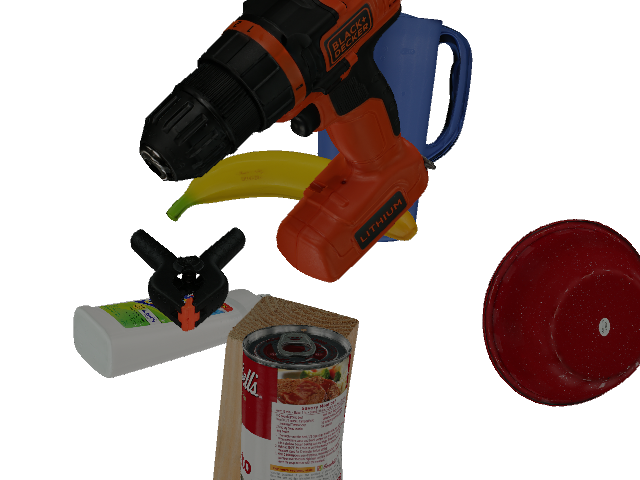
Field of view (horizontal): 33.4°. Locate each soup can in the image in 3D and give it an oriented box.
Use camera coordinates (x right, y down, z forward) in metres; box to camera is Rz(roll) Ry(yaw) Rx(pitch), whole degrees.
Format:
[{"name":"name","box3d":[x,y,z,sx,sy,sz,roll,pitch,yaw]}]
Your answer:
[{"name":"soup can","box3d":[-0.016,0.112,0.672,0.068,0.102,0.068,2,16,-1]}]

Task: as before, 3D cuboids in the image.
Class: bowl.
[{"name":"bowl","box3d":[0.218,0.065,0.878,0.162,0.162,0.055,0,8,-17]}]

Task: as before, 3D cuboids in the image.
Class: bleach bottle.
[{"name":"bleach bottle","box3d":[-0.170,0.101,1.323,0.250,0.068,0.103,-12,29,-36]}]

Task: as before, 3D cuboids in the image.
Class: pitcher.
[{"name":"pitcher","box3d":[0.067,-0.125,1.155,0.149,0.243,0.144,9,13,29]}]

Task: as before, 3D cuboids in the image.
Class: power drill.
[{"name":"power drill","box3d":[-0.006,-0.058,0.592,0.057,0.184,0.187,36,-20,30]}]

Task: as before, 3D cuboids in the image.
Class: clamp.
[{"name":"clamp","box3d":[-0.124,0.032,1.083,0.120,0.039,0.171,-11,34,-11]}]

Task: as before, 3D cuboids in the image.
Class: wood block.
[{"name":"wood block","box3d":[-0.034,0.165,0.927,0.090,0.206,0.090,14,24,14]}]

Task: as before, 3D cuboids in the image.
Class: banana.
[{"name":"banana","box3d":[-0.019,-0.037,0.836,0.198,0.069,0.037,4,-19,14]}]
